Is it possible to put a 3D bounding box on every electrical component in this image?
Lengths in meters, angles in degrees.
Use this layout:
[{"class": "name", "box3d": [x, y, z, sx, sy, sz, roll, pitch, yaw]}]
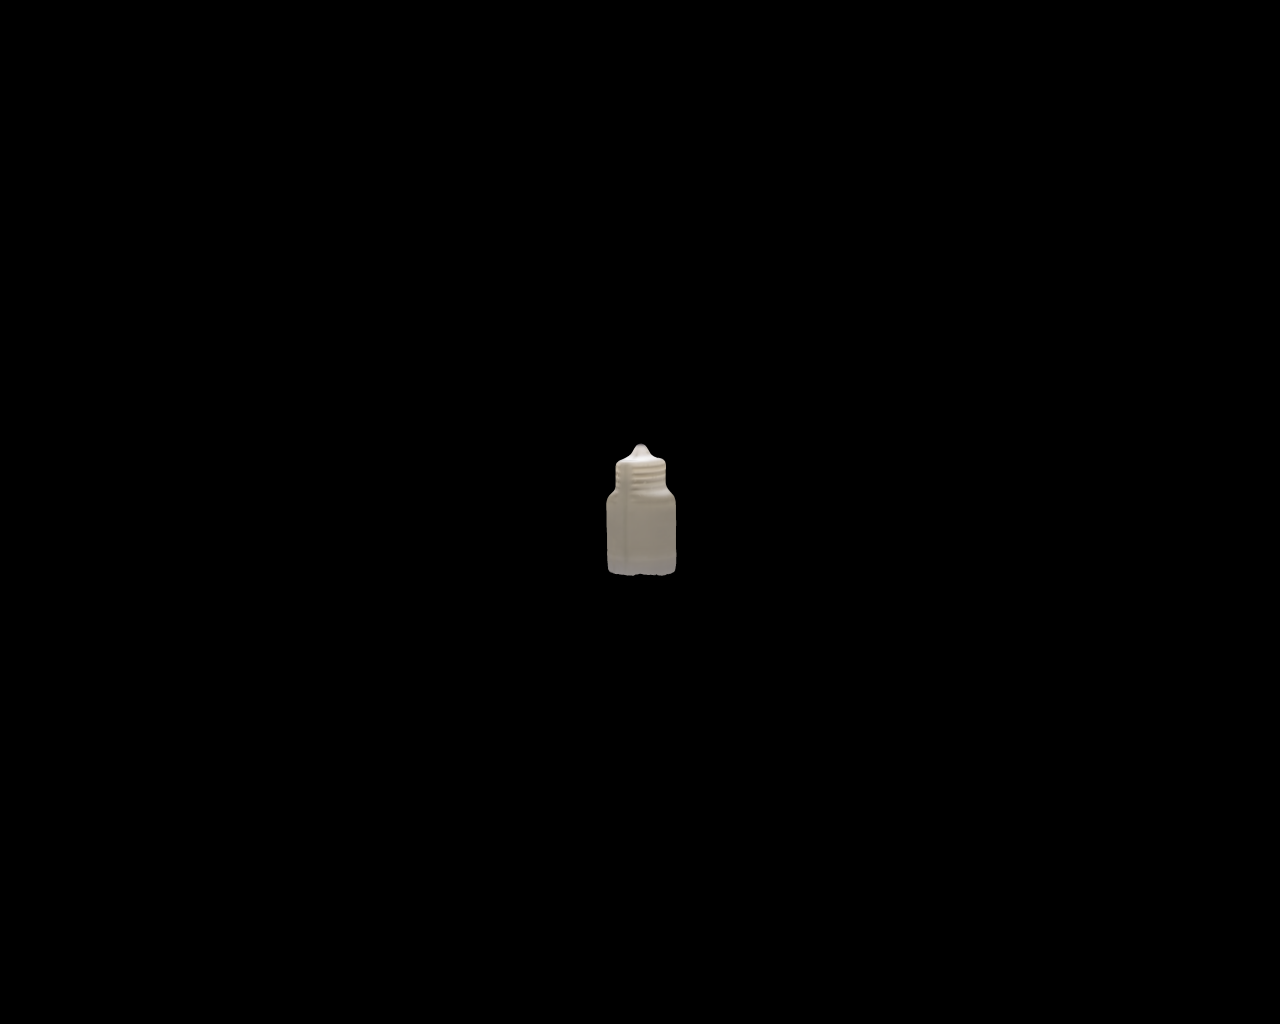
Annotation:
[{"class": "electrical component", "box3d": [0.001, -0.003, 0.650, 0.043, 0.080, 0.043, 0, 7, 0]}]
